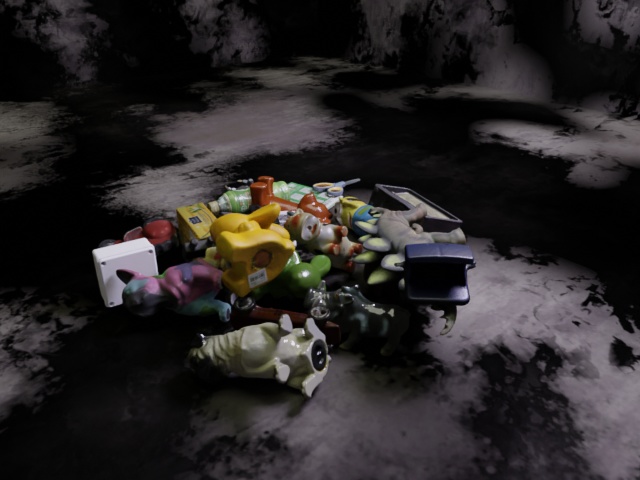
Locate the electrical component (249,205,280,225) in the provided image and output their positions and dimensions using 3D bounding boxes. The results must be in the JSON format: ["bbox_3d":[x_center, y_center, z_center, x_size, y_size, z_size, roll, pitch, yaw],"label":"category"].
[{"bbox_3d":[-0.123,-0.004,1.191,0.058,0.114,0.134,-5,28,-13],"label":"electrical component"}]

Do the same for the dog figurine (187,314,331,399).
[{"bbox_3d":[-0.098,0.191,0.877,0.191,0.172,0.121,-12,54,33],"label":"dog figurine"}]

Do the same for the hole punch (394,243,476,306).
[{"bbox_3d":[0.194,0.038,0.893,0.142,0.092,0.116,-2,34,8],"label":"hole punch"}]

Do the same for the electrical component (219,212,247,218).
[{"bbox_3d":[-0.174,-0.029,1.116,0.075,0.047,0.119,7,24,-39],"label":"electrical component"}]

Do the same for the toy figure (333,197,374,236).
[{"bbox_3d":[0.106,-0.053,1.335,0.089,0.082,0.180,3,14,-40],"label":"toy figure"}]

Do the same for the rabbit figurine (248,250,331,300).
[{"bbox_3d":[-0.053,0.076,1.055,0.159,0.121,0.170,7,8,-36],"label":"rabbit figurine"}]

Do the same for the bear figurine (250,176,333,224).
[{"bbox_3d":[-0.067,-0.089,1.344,0.196,0.131,0.120,0,19,10],"label":"bear figurine"}]

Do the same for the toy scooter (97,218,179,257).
[{"bbox_3d":[-0.383,0.017,1.186,0.184,0.075,0.135,-27,39,-37],"label":"toy scooter"}]

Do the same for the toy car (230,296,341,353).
[{"bbox_3d":[-0.061,0.145,0.936,0.202,0.089,0.053,4,32,16],"label":"toy car"}]

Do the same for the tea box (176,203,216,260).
[{"bbox_3d":[-0.264,-0.006,1.211,0.068,0.098,0.170,-14,34,-26],"label":"tea box"}]

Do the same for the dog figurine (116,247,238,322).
[{"bbox_3d":[-0.274,0.083,1.039,0.219,0.108,0.192,2,29,6],"label":"dog figurine"}]

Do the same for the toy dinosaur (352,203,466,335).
[{"bbox_3d":[0.176,0.032,1.052,0.199,0.104,0.472,-10,27,-15],"label":"toy dinosaur"}]

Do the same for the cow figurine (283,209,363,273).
[{"bbox_3d":[-0.002,-0.003,1.145,0.127,0.194,0.085,10,72,31],"label":"cow figurine"}]

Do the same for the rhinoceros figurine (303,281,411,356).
[{"bbox_3d":[0.063,0.134,0.953,0.190,0.112,0.073,14,32,6],"label":"rhinoceros figurine"}]

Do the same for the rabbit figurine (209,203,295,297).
[{"bbox_3d":[-0.134,-0.006,0.976,0.162,0.121,0.173,-34,38,-21],"label":"rabbit figurine"}]

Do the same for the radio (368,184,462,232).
[{"bbox_3d":[0.227,-0.066,1.336,0.131,0.073,0.230,6,21,-32],"label":"radio"}]

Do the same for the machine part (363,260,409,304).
[{"bbox_3d":[0.181,0.067,1.139,0.179,0.056,0.179,2,29,-1],"label":"machine part"}]

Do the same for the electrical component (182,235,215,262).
[{"bbox_3d":[-0.245,0.019,1.087,0.063,0.094,0.021,-10,68,-27],"label":"electrical component"}]

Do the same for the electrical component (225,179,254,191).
[{"bbox_3d":[-0.217,-0.135,1.505,0.078,0.045,0.102,19,33,32],"label":"electrical component"}]
